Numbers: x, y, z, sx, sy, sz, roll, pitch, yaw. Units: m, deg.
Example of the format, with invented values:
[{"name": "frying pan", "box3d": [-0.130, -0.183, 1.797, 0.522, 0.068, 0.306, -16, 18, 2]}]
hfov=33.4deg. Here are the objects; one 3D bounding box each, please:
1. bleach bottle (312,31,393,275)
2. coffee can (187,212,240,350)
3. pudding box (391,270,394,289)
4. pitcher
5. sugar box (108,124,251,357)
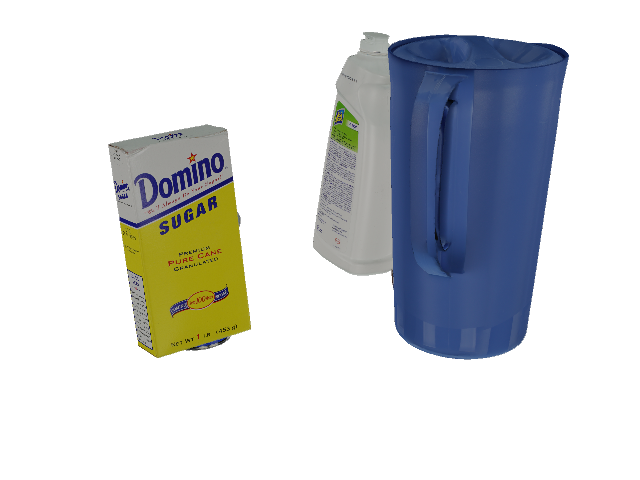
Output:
[{"name": "bleach bottle", "box3d": [0.049, -0.096, 1.154, 0.067, 0.251, 0.103, -7, 24, -33]}, {"name": "coffee can", "box3d": [-0.144, 0.036, 1.187, 0.103, 0.140, 0.103, 4, 25, -2]}, {"name": "pudding box", "box3d": [0.171, 0.058, 1.536, 0.113, 0.039, 0.090, -15, 23, -18]}, {"name": "pitcher", "box3d": [0.110, -0.032, 0.825, 0.149, 0.243, 0.145, -7, 22, -19]}, {"name": "sugar box", "box3d": [-0.114, -0.001, 0.883, 0.093, 0.176, 0.048, -16, 21, -30]}]
